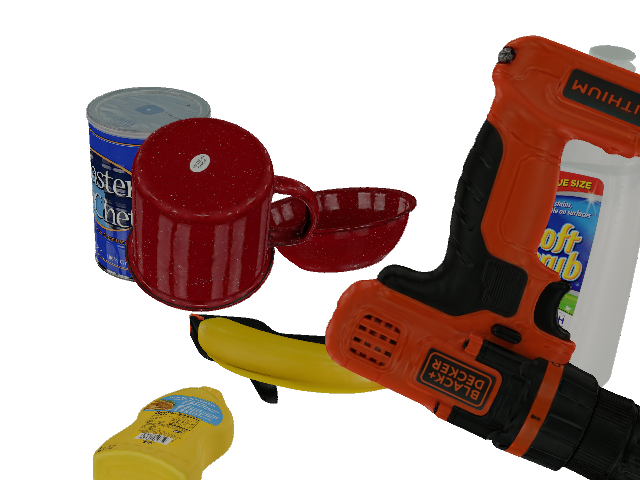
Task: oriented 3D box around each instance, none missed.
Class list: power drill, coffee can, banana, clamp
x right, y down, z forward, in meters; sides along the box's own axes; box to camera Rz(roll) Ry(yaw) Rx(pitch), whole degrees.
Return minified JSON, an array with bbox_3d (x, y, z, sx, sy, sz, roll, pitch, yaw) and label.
[{"bbox_3d":[0.116,0.012,0.505,0.184,0.188,0.057,24,7,4],"label":"power drill"},{"bbox_3d":[-0.146,-0.049,0.920,0.103,0.140,0.103,2,28,-1],"label":"coffee can"},{"bbox_3d":[-0.031,0.086,0.830,0.198,0.037,0.069,13,26,38],"label":"banana"},{"bbox_3d":[-0.079,0.127,1.227,0.210,0.036,0.164,13,21,29],"label":"clamp"}]

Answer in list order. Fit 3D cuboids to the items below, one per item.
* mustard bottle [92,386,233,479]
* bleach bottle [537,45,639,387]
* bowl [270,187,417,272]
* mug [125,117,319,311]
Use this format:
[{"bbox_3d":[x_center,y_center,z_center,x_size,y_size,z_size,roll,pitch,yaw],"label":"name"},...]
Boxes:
[{"bbox_3d":[-0.138,0.190,1.043,0.096,0.058,0.191,7,18,15],"label":"mustard bottle"},{"bbox_3d":[0.175,-0.015,0.745,0.067,0.251,0.103,-19,37,-33],"label":"bleach bottle"},{"bbox_3d":[0.018,-0.008,1.063,0.162,0.055,0.162,-6,16,2],"label":"bowl"},{"bbox_3d":[-0.058,-0.018,0.636,0.117,0.093,0.081,3,-38,-5],"label":"mug"}]
